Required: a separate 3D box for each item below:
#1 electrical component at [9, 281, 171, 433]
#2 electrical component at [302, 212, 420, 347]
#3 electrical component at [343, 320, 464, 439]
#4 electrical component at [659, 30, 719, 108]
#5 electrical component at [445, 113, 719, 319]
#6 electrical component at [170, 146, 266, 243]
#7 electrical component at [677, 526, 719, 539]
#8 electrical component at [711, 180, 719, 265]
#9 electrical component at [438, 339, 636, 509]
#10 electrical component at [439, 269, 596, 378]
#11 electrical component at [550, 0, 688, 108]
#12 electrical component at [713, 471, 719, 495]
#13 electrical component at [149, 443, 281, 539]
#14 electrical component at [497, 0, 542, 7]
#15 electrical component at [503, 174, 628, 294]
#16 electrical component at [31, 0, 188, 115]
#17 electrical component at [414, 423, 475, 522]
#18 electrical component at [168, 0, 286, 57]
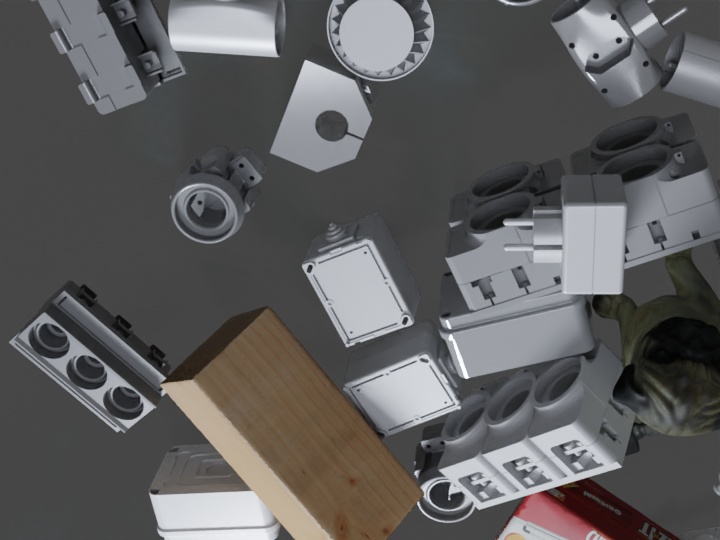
[{"bbox_3d":[-0.224,0.071,0.920,0.079,0.063,0.121,-38,108,25],"label":"electrical component"},{"bbox_3d":[0.000,0.000,0.849,0.062,0.061,0.096,-21,111,19],"label":"electrical component"},{"bbox_3d":[0.043,0.086,0.892,0.096,0.061,0.061,-24,113,20],"label":"electrical component"},{"bbox_3d":[0.255,-0.134,0.748,0.081,0.043,0.043,17,120,-2],"label":"electrical component"},{"bbox_3d":[0.158,-0.044,0.777,0.186,0.105,0.060,-19,115,18],"label":"electrical component"},{"bbox_3d":[-0.114,-0.056,0.836,0.078,0.057,0.058,-31,111,22],"label":"electrical component"},{"bbox_3d":[0.318,0.274,0.965,0.080,0.051,0.080,3,120,6],"label":"electrical component"},{"bbox_3d":[0.291,-0.025,0.760,0.079,0.121,0.063,-18,113,17],"label":"electrical component"},{"bbox_3d":[0.139,0.122,0.857,0.062,0.089,0.150,44,136,-16],"label":"electrical component"},{"bbox_3d":[0.121,0.030,0.840,0.113,0.078,0.057,-14,119,15],"label":"electrical component"},{"bbox_3d":[0.185,-0.165,0.740,0.079,0.043,0.077,-33,110,23],"label":"electrical component"},{"bbox_3d":[0.330,0.163,0.907,0.040,0.040,0.078,33,118,-11],"label":"electrical component"},{"bbox_3d":[-0.124,0.201,0.971,0.113,0.078,0.057,-5,116,10],"label":"electrical component"},{"bbox_3d":[0.107,-0.210,0.718,0.078,0.057,0.058,-27,112,21],"label":"electrical component"},{"bbox_3d":[0.132,-0.023,0.702,0.077,0.047,0.065,0,119,8],"label":"electrical component"},{"bbox_3d":[-0.189,-0.179,0.774,0.079,0.063,0.121,-17,116,17],"label":"electrical component"},{"bbox_3d":[0.077,0.183,0.944,0.058,0.057,0.078,-17,115,17],"label":"electrical component"},{"bbox_3d":[-0.094,-0.193,0.763,0.077,0.044,0.079,5,120,5],"label":"electrical component"}]
